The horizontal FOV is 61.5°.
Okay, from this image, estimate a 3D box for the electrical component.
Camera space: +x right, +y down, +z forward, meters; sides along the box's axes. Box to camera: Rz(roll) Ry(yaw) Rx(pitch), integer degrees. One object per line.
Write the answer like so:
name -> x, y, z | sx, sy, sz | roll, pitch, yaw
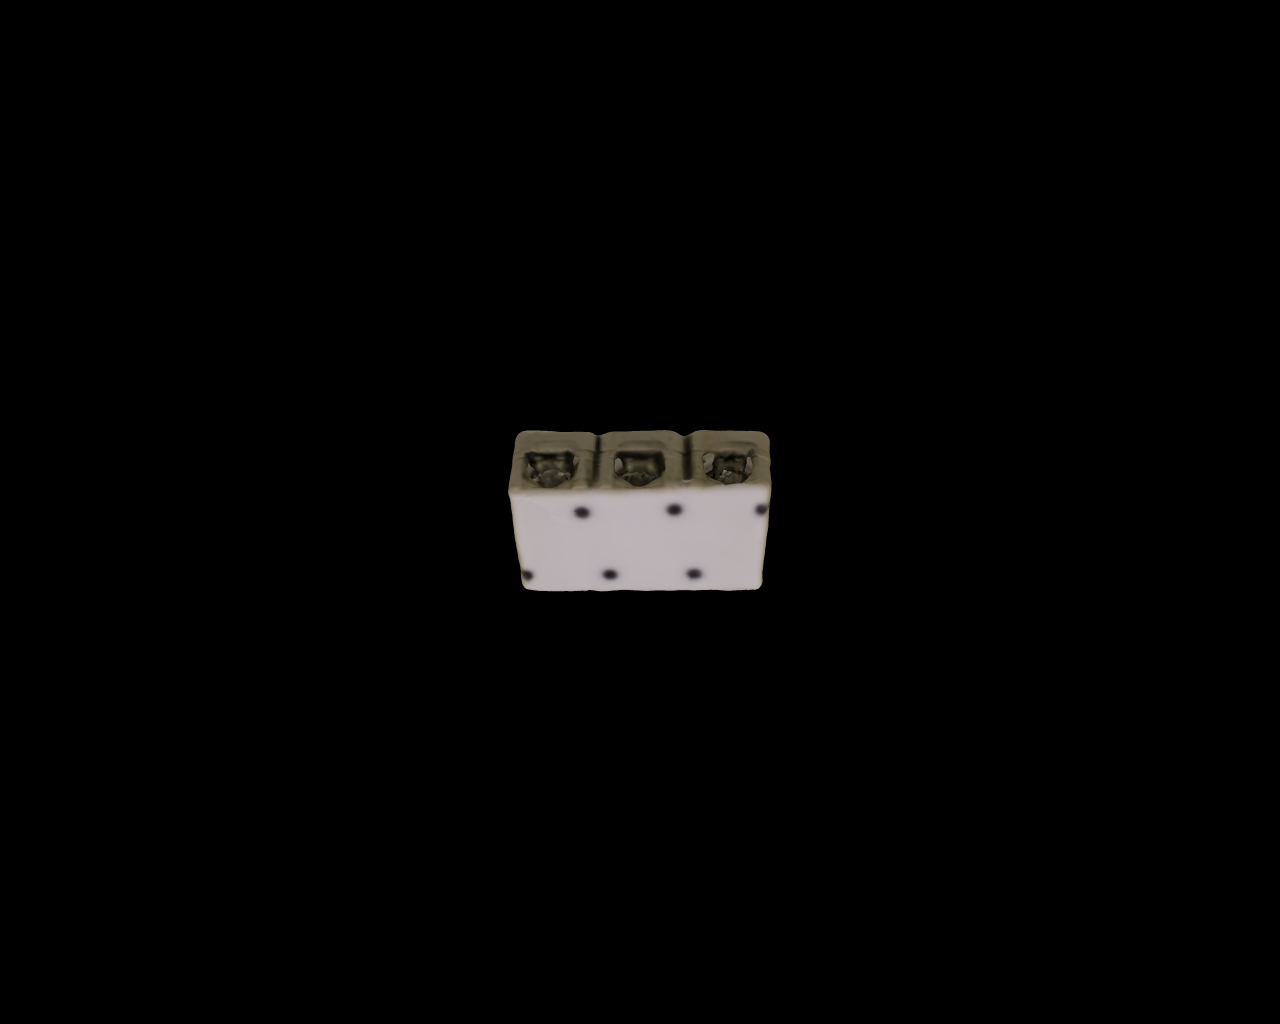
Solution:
electrical component -> 0.001, -0.003, 0.650 | 0.150, 0.089, 0.062 | 0, 44, 0
